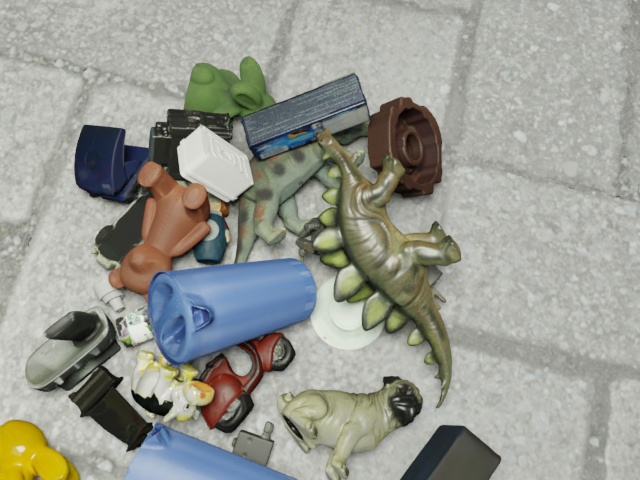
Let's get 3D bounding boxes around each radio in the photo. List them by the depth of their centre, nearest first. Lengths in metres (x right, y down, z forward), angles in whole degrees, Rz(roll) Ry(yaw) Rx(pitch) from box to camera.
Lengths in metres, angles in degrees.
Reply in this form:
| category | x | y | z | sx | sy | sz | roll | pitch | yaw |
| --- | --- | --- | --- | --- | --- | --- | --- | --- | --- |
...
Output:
| category | x | y | z | sx | sy | sz | roll | pitch | yaw |
| --- | --- | --- | --- | --- | --- | --- | --- | --- | --- |
| radio | 0.157 | 0.384 | 0.794 | 0.073 | 0.131 | 0.229 | 41 | 76 | 8 |

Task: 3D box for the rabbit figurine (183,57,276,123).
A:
| category | x | y | z | sx | sy | sz | roll | pitch | yaw |
| --- | --- | --- | --- | --- | --- | --- | --- | --- | --- |
| rabbit figurine | -0.149 | -0.258 | 0.969 | 0.170 | 0.159 | 0.121 | 15 | 63 | -14 |

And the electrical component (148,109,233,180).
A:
| category | x | y | z | sx | sy | sz | roll | pitch | yaw |
| --- | --- | --- | --- | --- | --- | --- | --- | --- | --- |
| electrical component | -0.222 | -0.160 | 0.918 | 0.134 | 0.114 | 0.058 | -3 | 46 | -22 |

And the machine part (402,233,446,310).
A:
| category | x | y | z | sx | sy | sz | roll | pitch | yaw |
| --- | --- | --- | --- | --- | --- | --- | --- | --- | --- |
| machine part | 0.125 | 0.024 | 0.925 | 0.079 | 0.079 | 0.243 | -42 | 79 | -13 |

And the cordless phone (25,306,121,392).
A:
| category | x | y | z | sx | sy | sz | roll | pitch | yaw |
| --- | --- | --- | --- | --- | --- | --- | --- | --- | --- |
| cordless phone | -0.389 | 0.162 | 0.805 | 0.146 | 0.184 | 0.089 | -39 | 84 | -13 |

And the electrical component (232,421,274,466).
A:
| category | x | y | z | sx | sy | sz | roll | pitch | yaw |
| --- | --- | --- | --- | --- | --- | --- | --- | --- | --- |
| electrical component | -0.109 | 0.329 | 0.851 | 0.063 | 0.021 | 0.094 | 19 | 82 | 3 |

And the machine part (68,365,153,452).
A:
| category | x | y | z | sx | sy | sz | roll | pitch | yaw |
| --- | --- | --- | --- | --- | --- | --- | --- | --- | --- |
| machine part | -0.326 | 0.269 | 0.852 | 0.139 | 0.039 | 0.084 | 42 | 69 | 10 |

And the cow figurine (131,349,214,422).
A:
| category | x | y | z | sx | sy | sz | roll | pitch | yaw |
| --- | --- | --- | --- | --- | --- | --- | --- | --- | --- |
| cow figurine | -0.230 | 0.234 | 0.814 | 0.168 | 0.068 | 0.098 | 15 | 86 | 46 |

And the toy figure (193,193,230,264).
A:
| category | x | y | z | sx | sy | sz | roll | pitch | yaw |
| --- | --- | --- | --- | --- | --- | --- | --- | --- | --- |
| toy figure | -0.188 | -0.035 | 0.938 | 0.064 | 0.058 | 0.154 | 10 | 70 | -27 |

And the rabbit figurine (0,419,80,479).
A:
| category | x | y | z | sx | sy | sz | roll | pitch | yaw |
| --- | --- | --- | --- | --- | --- | --- | --- | --- | --- |
| rabbit figurine | -0.447 | 0.350 | 0.788 | 0.162 | 0.121 | 0.173 | -1 | 55 | -6 |

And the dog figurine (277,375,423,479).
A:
| category | x | y | z | sx | sy | sz | roll | pitch | yaw |
| --- | --- | --- | --- | --- | --- | --- | --- | --- | --- |
| dog figurine | 0.050 | 0.261 | 0.853 | 0.190 | 0.121 | 0.172 | -39 | 82 | -27 |

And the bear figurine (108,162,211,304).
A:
| category | x | y | z | sx | sy | sz | roll | pitch | yaw |
| --- | --- | --- | --- | --- | --- | --- | --- | --- | --- |
| bear figurine | -0.259 | -0.002 | 0.849 | 0.120 | 0.132 | 0.196 | 28 | 74 | 11 |

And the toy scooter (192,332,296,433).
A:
| category | x | y | z | sx | sy | sz | roll | pitch | yaw |
| --- | --- | --- | --- | --- | --- | --- | --- | --- | --- |
| toy scooter | -0.140 | 0.204 | 0.862 | 0.135 | 0.075 | 0.184 | 37 | 73 | 10 |

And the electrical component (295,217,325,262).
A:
| category | x | y | z | sx | sy | sz | roll | pitch | yaw |
| --- | --- | --- | --- | --- | --- | --- | --- | --- | --- |
| electrical component | -0.001 | -0.004 | 0.915 | 0.045 | 0.102 | 0.078 | 6 | 109 | 33 |

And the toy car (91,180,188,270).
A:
| category | x | y | z | sx | sy | sz | roll | pitch | yaw |
| --- | --- | --- | --- | --- | --- | --- | --- | --- | --- |
| toy car | -0.308 | -0.032 | 0.932 | 0.073 | 0.056 | 0.202 | 39 | 77 | 1 |

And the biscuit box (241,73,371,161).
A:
| category | x | y | z | sx | sy | sz | roll | pitch | yaw |
| --- | --- | --- | --- | --- | --- | --- | --- | --- | --- |
| biscuit box | -0.024 | -0.197 | 0.871 | 0.203 | 0.059 | 0.063 | -19 | 70 | 7 |

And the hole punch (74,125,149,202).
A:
| category | x | y | z | sx | sy | sz | roll | pitch | yaw |
| --- | --- | --- | --- | --- | --- | --- | --- | --- | --- |
| hole punch | -0.363 | -0.133 | 0.919 | 0.142 | 0.092 | 0.116 | 12 | 70 | 28 |

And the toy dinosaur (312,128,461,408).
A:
| category | x | y | z | sx | sy | sz | roll | pitch | yaw |
| --- | --- | --- | --- | --- | --- | --- | --- | --- | --- |
| toy dinosaur | 0.111 | 0.036 | 0.838 | 0.198 | 0.105 | 0.471 | -33 | 88 | 11 |

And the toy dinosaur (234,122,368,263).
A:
| category | x | y | z | sx | sy | sz | roll | pitch | yaw |
| --- | --- | --- | --- | --- | --- | --- | --- | --- | --- |
| toy dinosaur | -0.059 | -0.115 | 0.941 | 0.405 | 0.131 | 0.192 | -40 | 67 | -8 |

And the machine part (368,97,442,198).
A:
| category | x | y | z | sx | sy | sz | roll | pitch | yaw |
| --- | --- | --- | --- | --- | --- | --- | --- | --- | --- |
| machine part | 0.151 | -0.159 | 0.943 | 0.179 | 0.056 | 0.179 | 10 | 77 | -46 |
